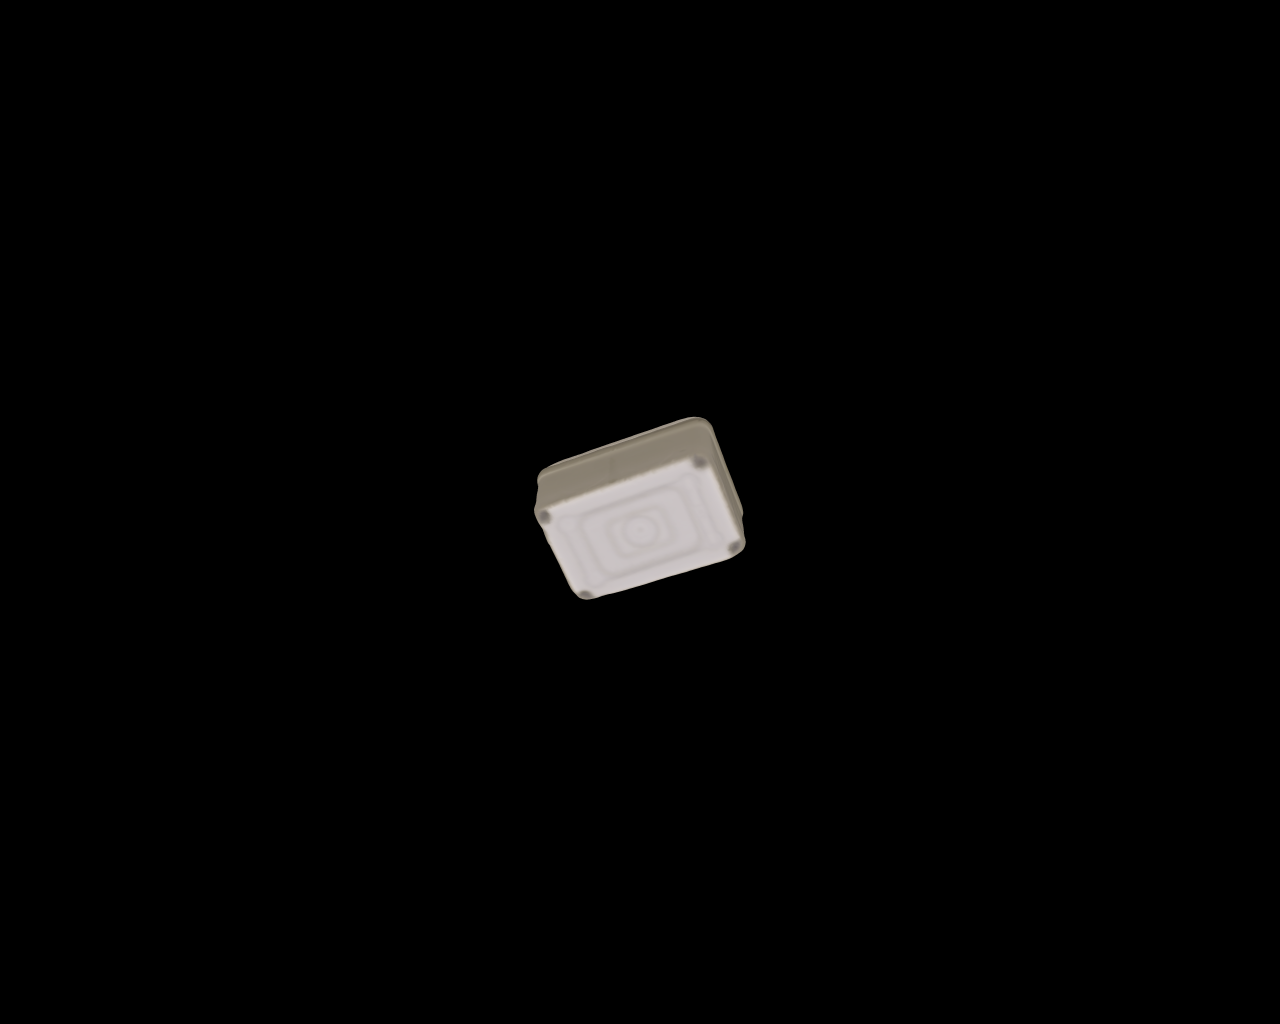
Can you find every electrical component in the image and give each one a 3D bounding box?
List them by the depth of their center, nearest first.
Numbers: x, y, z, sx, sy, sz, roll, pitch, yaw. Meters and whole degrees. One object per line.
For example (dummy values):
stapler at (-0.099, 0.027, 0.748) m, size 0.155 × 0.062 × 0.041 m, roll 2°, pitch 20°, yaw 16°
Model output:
electrical component at (0.001, -0.003, 0.650) m, size 0.113 × 0.078 × 0.057 m, roll -18°, pitch 29°, yaw 10°
